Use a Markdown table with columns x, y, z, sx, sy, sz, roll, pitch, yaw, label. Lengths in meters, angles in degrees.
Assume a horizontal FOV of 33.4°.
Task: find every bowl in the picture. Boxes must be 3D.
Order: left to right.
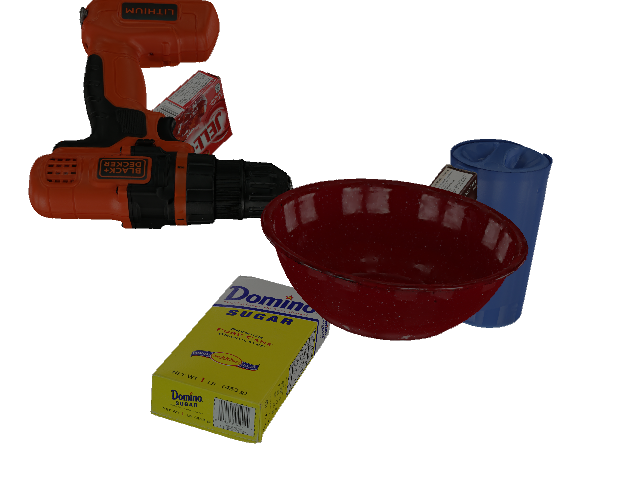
| x | y | z | sx | sy | sz | roll | pitch | yaw | label |
| --- | --- | --- | --- | --- | --- | --- | --- | --- | --- |
| 0.042 | 0.016 | 0.653 | 0.162 | 0.055 | 0.162 | 5 | 24 | -2 | bowl |

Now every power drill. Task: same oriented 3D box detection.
| x | y | z | sx | sy | sz | roll | pitch | yaw | label |
| --- | --- | --- | --- | --- | --- | --- | --- | --- | --- |
| -0.113 | -0.094 | 0.788 | 0.184 | 0.187 | 0.057 | 1 | -33 | -5 | power drill |

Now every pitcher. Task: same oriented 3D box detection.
| x | y | z | sx | sy | sz | roll | pitch | yaw | label |
| --- | --- | --- | --- | --- | --- | --- | --- | --- | --- |
| 0.224 | -0.006 | 1.444 | 0.149 | 0.243 | 0.145 | 4 | 23 | 4 | pitcher |

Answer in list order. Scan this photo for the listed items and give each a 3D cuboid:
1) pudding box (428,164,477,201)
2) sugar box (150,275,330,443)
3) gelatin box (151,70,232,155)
| x | y | z | sx | sy | sz | roll | pitch | yaw | label |
| --- | --- | --- | --- | --- | --- | --- | --- | --- | --- |
| 0.110 | -0.004 | 1.018 | 0.039 | 0.090 | 0.113 | 20 | 51 | 24 | pudding box |
| -0.060 | 0.092 | 0.884 | 0.093 | 0.048 | 0.176 | 14 | 31 | 13 | sugar box |
| -0.123 | -0.104 | 0.994 | 0.030 | 0.073 | 0.089 | 27 | 57 | 27 | gelatin box |
